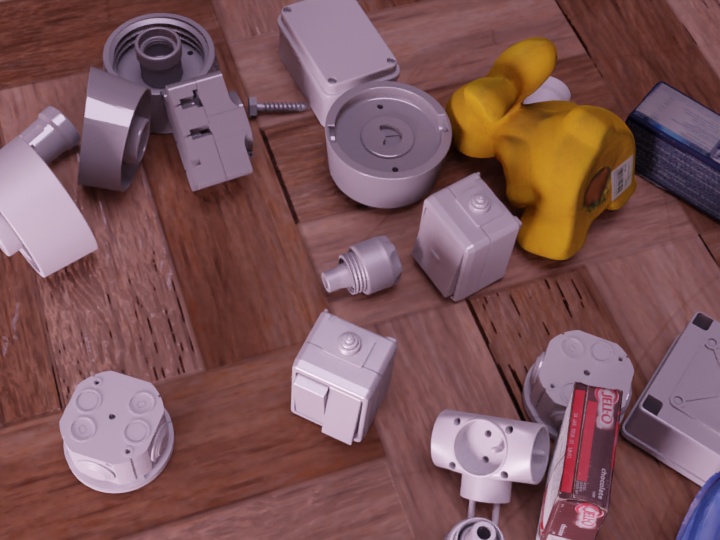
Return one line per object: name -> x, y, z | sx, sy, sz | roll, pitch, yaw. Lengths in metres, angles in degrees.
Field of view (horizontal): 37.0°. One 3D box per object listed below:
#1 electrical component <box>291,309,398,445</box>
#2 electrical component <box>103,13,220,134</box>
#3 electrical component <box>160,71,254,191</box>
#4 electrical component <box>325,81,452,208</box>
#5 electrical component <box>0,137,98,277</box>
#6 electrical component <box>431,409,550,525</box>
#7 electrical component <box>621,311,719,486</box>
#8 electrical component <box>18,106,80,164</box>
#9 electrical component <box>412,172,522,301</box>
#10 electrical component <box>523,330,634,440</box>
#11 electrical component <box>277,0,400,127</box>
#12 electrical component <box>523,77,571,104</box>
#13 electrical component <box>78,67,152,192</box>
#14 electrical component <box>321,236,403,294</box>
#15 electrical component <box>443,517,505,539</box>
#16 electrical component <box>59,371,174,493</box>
electrical component -> -0.014, 0.079, 0.794 | 0.062, 0.096, 0.061 | 23, 59, 10
electrical component -> -0.179, -0.183, 0.969 | 0.108, 0.060, 0.108 | 2, 58, -3
electrical component -> -0.127, -0.119, 0.916 | 0.056, 0.050, 0.089 | -19, 97, -16
electrical component -> 0.022, -0.103, 0.933 | 0.108, 0.060, 0.108 | 2, 58, -3
electrical component -> -0.264, -0.044, 0.850 | 0.060, 0.108, 0.108 | -37, 67, -17
electrical component -> 0.093, 0.146, 0.785 | 0.077, 0.044, 0.079 | 5, 88, 28
electrical component -> 0.275, 0.106, 0.822 | 0.109, 0.056, 0.108 | 32, 61, 15
electrical component -> -0.273, -0.112, 0.931 | 0.040, 0.040, 0.046 | 37, 69, 18
electrical component -> 0.084, -0.028, 0.869 | 0.061, 0.096, 0.061 | -28, 64, -19
electrical component -> 0.169, 0.090, 0.828 | 0.080, 0.051, 0.080 | 2, 58, -3
electrical component -> -0.021, -0.196, 0.991 | 0.078, 0.057, 0.113 | -22, 62, -17
electrical component -> 0.166, -0.148, 0.986 | 0.040, 0.040, 0.046 | 24, 65, 11
electrical component -> -0.213, -0.116, 0.905 | 0.064, 0.099, 0.099 | 15, 58, -3
electrical component -> 0.000, 0.000, 0.877 | 0.062, 0.043, 0.043 | -20, 61, -14
electrical component -> 0.081, 0.193, 0.750 | 0.048, 0.062, 0.048 | 2, 58, -3
electrical component -> -0.178, 0.117, 0.785 | 0.080, 0.051, 0.080 | 2, 58, -3
